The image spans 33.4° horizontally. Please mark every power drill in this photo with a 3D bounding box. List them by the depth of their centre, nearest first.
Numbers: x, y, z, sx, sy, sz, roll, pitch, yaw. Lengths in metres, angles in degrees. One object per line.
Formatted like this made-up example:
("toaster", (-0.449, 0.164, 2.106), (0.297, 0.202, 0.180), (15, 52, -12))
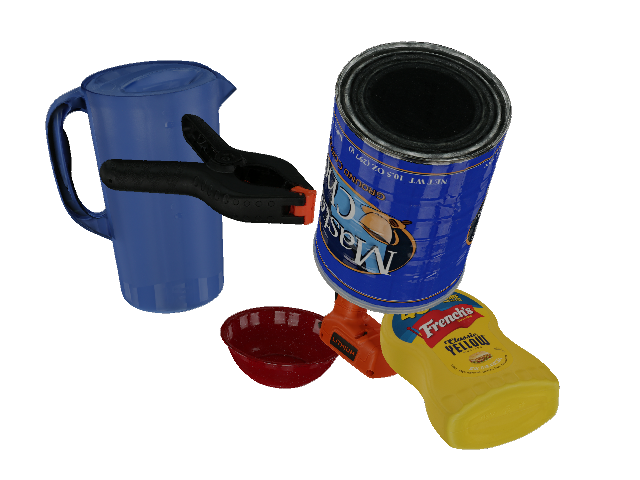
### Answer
("power drill", (0.062, 0.041, 1.080), (0.057, 0.188, 0.185), (-8, 27, -32))

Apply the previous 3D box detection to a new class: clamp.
("clamp", (-0.086, -0.049, 0.843), (0.172, 0.039, 0.120), (25, 44, 32))

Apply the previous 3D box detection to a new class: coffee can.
("coffee can", (0.052, -0.036, 0.661), (0.102, 0.103, 0.140), (0, -40, -7))

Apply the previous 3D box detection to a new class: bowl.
("bowl", (-0.048, 0.143, 1.363), (0.162, 0.055, 0.162), (5, 22, -2))

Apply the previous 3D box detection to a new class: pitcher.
("pitcher", (-0.171, -0.052, 1.077), (0.149, 0.243, 0.144), (10, 26, 27))

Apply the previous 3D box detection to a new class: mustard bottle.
("mustard bottle", (0.102, 0.084, 0.854), (0.096, 0.058, 0.192), (-16, 33, -15))
